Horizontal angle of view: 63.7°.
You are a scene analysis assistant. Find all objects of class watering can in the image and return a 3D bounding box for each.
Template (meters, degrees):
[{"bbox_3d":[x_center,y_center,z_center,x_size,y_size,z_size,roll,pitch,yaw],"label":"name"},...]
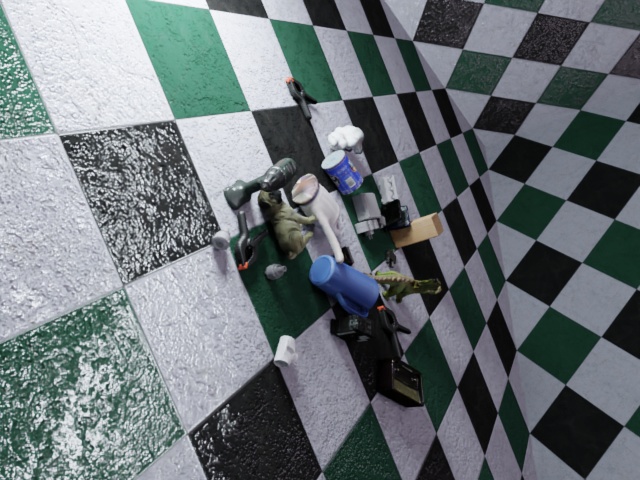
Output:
[{"bbox_3d":[0.005,-0.087,1.723,0.221,0.103,0.356,48,18,-31],"label":"watering can"}]

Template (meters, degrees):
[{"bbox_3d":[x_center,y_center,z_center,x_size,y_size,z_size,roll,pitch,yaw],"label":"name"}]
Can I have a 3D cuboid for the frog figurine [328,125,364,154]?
[{"bbox_3d":[0.096,-0.412,2.073,0.158,0.121,0.140,16,27,-42],"label":"frog figurine"}]

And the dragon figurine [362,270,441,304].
[{"bbox_3d":[0.349,0.165,2.019,0.407,0.241,0.124,22,61,-52],"label":"dragon figurine"}]
